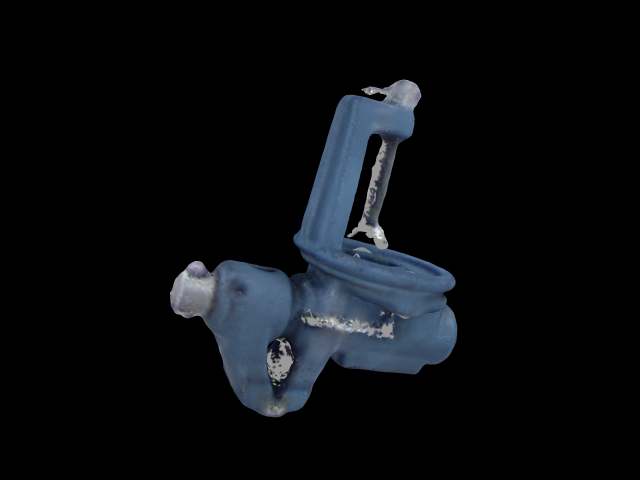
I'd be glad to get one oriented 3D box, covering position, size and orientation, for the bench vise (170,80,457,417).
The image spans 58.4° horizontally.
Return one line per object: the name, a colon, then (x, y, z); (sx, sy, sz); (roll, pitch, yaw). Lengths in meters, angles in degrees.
bench vise: (0.011, 0.004, 0.391); (0.208, 0.220, 0.121); (-12, 18, -39)
